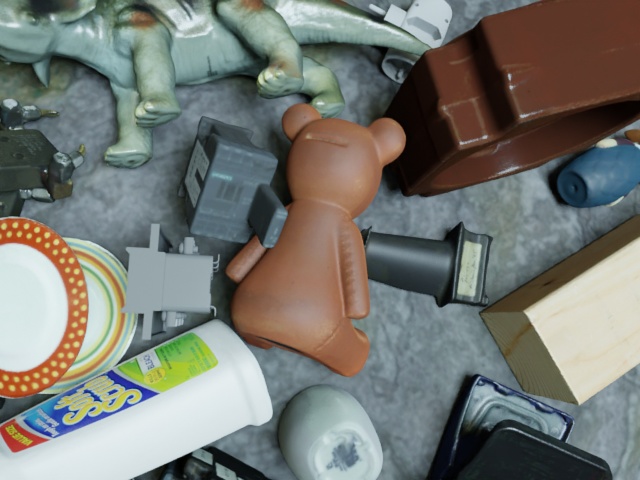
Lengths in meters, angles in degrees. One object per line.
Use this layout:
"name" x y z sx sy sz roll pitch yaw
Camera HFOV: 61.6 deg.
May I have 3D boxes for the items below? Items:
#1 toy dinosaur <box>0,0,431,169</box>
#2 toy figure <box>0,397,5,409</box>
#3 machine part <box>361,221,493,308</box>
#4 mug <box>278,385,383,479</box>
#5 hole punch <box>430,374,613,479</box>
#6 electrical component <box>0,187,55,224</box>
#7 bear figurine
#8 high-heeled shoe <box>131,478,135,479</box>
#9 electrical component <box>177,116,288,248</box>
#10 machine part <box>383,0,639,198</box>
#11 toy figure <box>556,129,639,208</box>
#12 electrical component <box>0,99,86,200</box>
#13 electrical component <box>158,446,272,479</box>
"toy dinosaur" -0.098 -0.186 0.470 0.405 0.131 0.192 -15 81 -18
"toy figure" -0.342 0.142 0.400 0.180 0.082 0.089 -25 74 -6
"machine part" 0.095 0.020 0.505 0.139 0.039 0.084 7 89 -9
"mug" 0.014 0.176 0.433 0.081 0.107 0.109 -24 84 -10
"hole punch" 0.167 0.194 0.474 0.142 0.092 0.115 25 109 -7
"electrical component" -0.277 -0.030 0.455 0.094 0.021 0.063 8 64 -8
"bear figurine" -0.001 -0.003 0.444 0.120 0.131 0.196 11 70 16
"high-heeled shoe" -0.173 0.251 0.432 0.249 0.145 0.086 22 40 21
"electrical component" -0.066 -0.036 0.395 0.048 0.119 0.074 12 116 -28
"machine part" 0.164 -0.113 0.450 0.201 0.201 0.087 -17 83 -10
"toy figure" 0.312 -0.079 0.540 0.154 0.064 0.058 -22 48 -15
"electrical component" -0.246 -0.077 0.448 0.102 0.078 0.045 46 119 24
"electrical component" -0.063 0.211 0.412 0.134 0.115 0.058 29 74 -4
